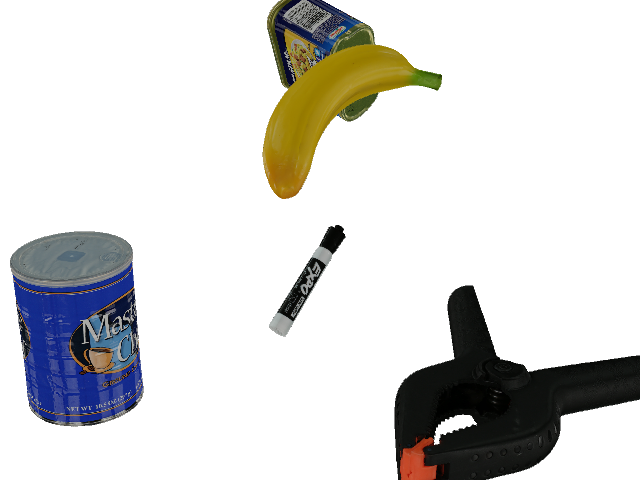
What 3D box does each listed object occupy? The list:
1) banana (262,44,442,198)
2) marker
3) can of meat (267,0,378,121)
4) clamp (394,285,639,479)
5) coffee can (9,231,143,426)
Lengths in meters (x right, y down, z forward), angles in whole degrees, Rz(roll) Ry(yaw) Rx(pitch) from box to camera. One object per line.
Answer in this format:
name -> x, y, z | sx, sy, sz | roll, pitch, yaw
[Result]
banana -> 0.010, -0.095, 0.748 | 0.070, 0.037, 0.197 | 28, 46, 24
marker -> -0.011, 0.036, 1.019 | 0.020, 0.121, 0.020 | 29, -17, 10
can of meat -> 0.006, -0.168, 0.973 | 0.057, 0.102, 0.084 | -40, 55, -20
clamp -> 0.101, 0.086, 0.636 | 0.165, 0.036, 0.209 | 21, 30, 39
coffee can -> -0.211, 0.075, 0.934 | 0.103, 0.140, 0.103 | 0, 23, 0
